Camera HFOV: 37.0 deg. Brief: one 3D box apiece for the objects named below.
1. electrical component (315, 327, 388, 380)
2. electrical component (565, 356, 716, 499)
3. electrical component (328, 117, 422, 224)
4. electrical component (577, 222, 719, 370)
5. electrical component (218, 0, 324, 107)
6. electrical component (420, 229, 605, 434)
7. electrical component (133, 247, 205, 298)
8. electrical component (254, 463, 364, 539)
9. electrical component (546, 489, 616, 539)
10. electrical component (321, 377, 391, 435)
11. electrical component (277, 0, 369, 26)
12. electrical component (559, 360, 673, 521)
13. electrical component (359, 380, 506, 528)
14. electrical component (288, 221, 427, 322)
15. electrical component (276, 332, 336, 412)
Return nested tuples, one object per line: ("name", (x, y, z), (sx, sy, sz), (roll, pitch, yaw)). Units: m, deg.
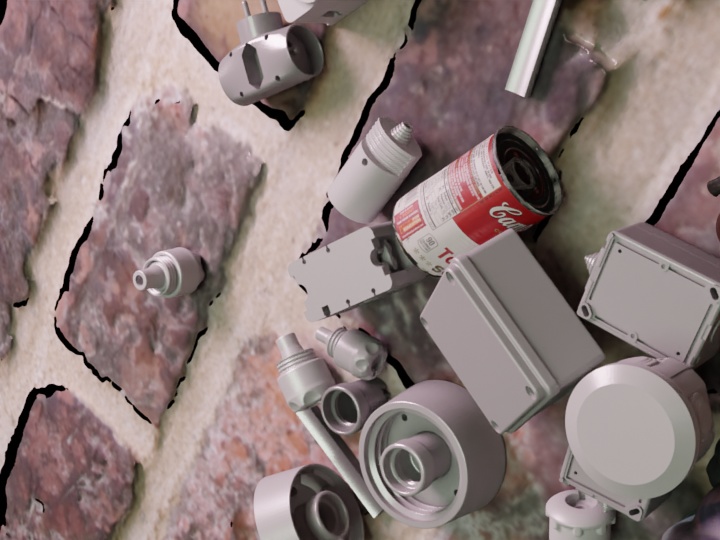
("electrical component", (-0.010, 0.062, 0.860), (0.061, 0.035, 0.035), (25, 114, 33))
("electrical component", (0.168, 0.091, 0.640), (0.080, 0.051, 0.080), (8, 103, 37))
("electrical component", (0.014, -0.078, 0.807), (0.043, 0.043, 0.081), (50, 124, 18))
("electrical component", (0.188, 0.012, 0.682), (0.096, 0.061, 0.061), (31, 117, 29))
("electrical component", (-0.076, -0.179, 0.855), (0.077, 0.043, 0.079), (-15, 90, 38))
("electrical component", (0.100, 0.044, 0.730), (0.108, 0.056, 0.108), (56, 162, 14))
("electrical component", (-0.172, 0.004, 0.953), (0.043, 0.062, 0.043), (9, 104, 36))
("electrical component", (-0.044, 0.209, 0.880), (0.064, 0.099, 0.099), (-29, 81, 31))
("electrical component", (0.155, 0.189, 0.757), (0.048, 0.048, 0.062), (11, 113, 35))
("electrical component", (-0.002, 0.106, 0.856), (0.040, 0.046, 0.040), (8, 104, 36))
("electrical component", (-0.036, -0.269, 0.795), (0.089, 0.062, 0.150), (-26, 83, 38))
("electrical component", (0.179, 0.115, 0.711), (0.062, 0.061, 0.096), (24, 112, 32))
("electrical component", (0.049, 0.143, 0.816), (0.108, 0.060, 0.108), (9, 104, 36))
("electrical component", (0.000, 0.000, 0.826), (0.089, 0.056, 0.050), (-25, 84, 37))
("electrical component", (-0.049, 0.083, 0.889), (0.043, 0.043, 0.062), (-34, 77, 37))
